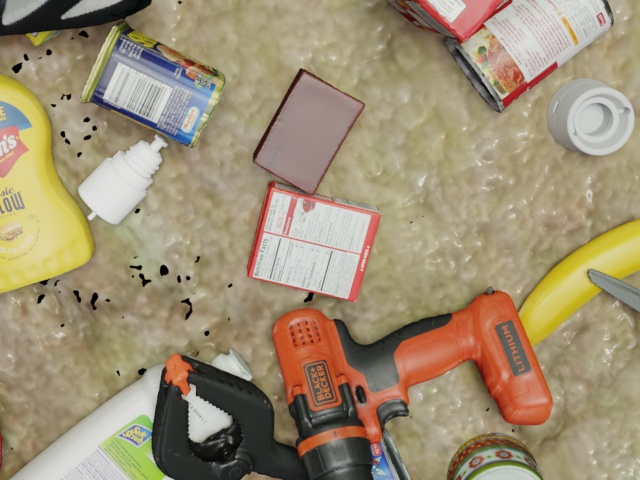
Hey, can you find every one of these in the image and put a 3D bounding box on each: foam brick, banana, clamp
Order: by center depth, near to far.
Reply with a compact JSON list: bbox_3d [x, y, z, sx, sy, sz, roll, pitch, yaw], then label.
[{"bbox_3d":[-0.010,-0.081,0.785,0.053,0.051,0.078,29,100,-8],"label":"foam brick"},{"bbox_3d":[-0.059,0.163,0.809,0.164,0.036,0.210,-23,125,-11],"label":"clamp"},{"bbox_3d":[0.233,0.025,0.828,0.198,0.037,0.069,-21,102,2],"label":"banana"}]

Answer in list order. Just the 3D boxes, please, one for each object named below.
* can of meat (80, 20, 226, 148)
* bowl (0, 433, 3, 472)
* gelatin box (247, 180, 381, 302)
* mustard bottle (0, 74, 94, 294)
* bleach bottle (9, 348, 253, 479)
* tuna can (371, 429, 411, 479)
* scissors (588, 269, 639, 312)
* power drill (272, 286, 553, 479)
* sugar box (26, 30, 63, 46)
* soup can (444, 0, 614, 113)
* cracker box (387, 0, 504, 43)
[{"bbox_3d":[-0.115,-0.108,0.749,0.084,0.102,0.057,25,101,-10],"label":"can of meat"},{"bbox_3d":[-0.320,0.149,0.821,0.162,0.055,0.162,-1,103,-3],"label":"bowl"},{"bbox_3d":[-0.006,0.001,0.815,0.089,0.030,0.073,13,103,-6],"label":"gelatin box"},{"bbox_3d":[-0.239,-0.061,0.775,0.096,0.058,0.191,-17,103,-1],"label":"mustard bottle"},{"bbox_3d":[-0.153,0.179,0.834,0.251,0.068,0.102,-39,111,3],"label":"bleach bottle"},{"bbox_3d":[0.051,0.190,0.833,0.034,0.086,0.086,-25,103,5],"label":"tuna can"},{"bbox_3d":[0.282,0.086,0.840,0.201,0.016,0.096,13,108,-16],"label":"scissors"},{"bbox_3d":[0.071,0.121,0.787,0.187,0.057,0.184,-12,65,-10],"label":"power drill"},{"bbox_3d":[-0.226,-0.230,0.736,0.093,0.048,0.176,-40,100,22],"label":"sugar box"},{"bbox_3d":[0.150,-0.149,0.769,0.102,0.068,0.068,-37,102,5],"label":"soup can"},{"bbox_3d":[0.127,-0.235,0.699,0.072,0.164,0.214,40,98,-13],"label":"cracker box"}]
